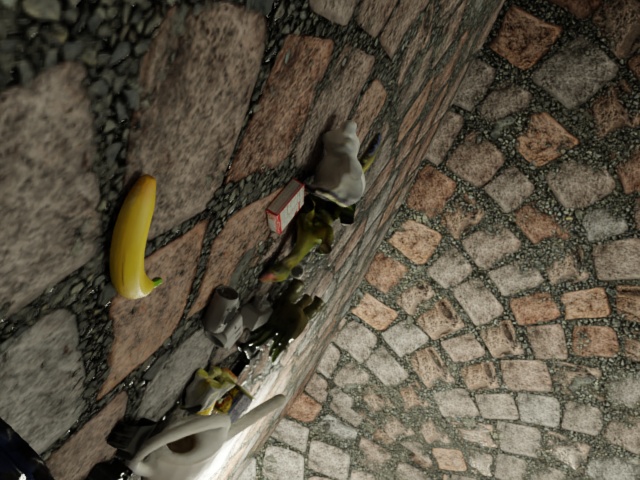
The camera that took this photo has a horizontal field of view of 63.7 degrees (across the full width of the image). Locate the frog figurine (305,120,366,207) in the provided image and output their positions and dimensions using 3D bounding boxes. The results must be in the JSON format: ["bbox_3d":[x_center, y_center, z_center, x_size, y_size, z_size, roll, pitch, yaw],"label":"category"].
[{"bbox_3d":[0.045,-0.151,1.016,0.160,0.122,0.138,-65,-166,-1],"label":"frog figurine"}]

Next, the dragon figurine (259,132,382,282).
[{"bbox_3d":[0.004,-0.060,1.188,0.416,0.122,0.239,-52,-177,-23],"label":"dragon figurine"}]

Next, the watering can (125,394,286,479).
[{"bbox_3d":[-0.245,0.433,1.101,0.349,0.106,0.220,-5,138,-39],"label":"watering can"}]
